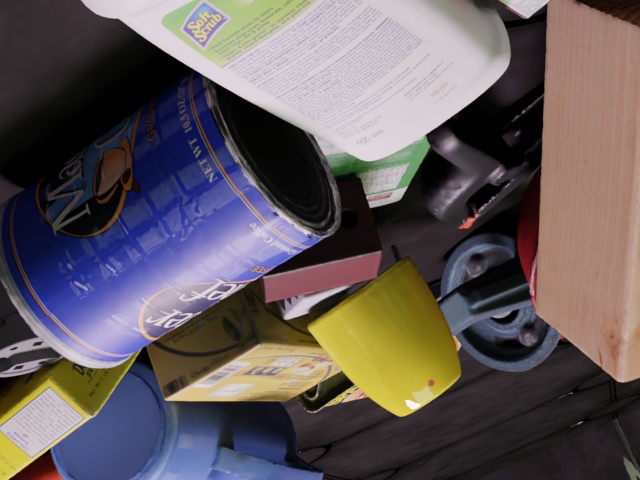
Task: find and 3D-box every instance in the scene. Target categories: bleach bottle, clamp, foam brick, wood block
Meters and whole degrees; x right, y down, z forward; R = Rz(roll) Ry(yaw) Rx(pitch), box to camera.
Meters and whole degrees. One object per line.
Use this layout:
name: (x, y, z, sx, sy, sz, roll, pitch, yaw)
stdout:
bleach bottle: (-0.016, -0.105, 0.422, 0.103, 0.068, 0.250, -36, 153, 19)
clamp: (0.110, -0.056, 0.696, 0.164, 0.036, 0.210, -23, 164, -25)
foam brick: (-0.004, 0.001, 0.672, 0.078, 0.053, 0.051, -13, 159, -7)
wood block: (0.186, -0.038, 0.602, 0.090, 0.091, 0.206, -15, 120, -19)

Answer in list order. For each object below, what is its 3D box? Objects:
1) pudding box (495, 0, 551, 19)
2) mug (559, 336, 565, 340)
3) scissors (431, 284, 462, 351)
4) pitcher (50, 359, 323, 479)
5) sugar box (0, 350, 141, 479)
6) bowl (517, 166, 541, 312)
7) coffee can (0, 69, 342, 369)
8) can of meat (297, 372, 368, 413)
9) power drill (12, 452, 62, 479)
pudding box: (0.097, -0.148, 0.465, 0.090, 0.039, 0.113, -34, 159, 27)
mug: (0.218, 0.051, 1.031, 0.082, 0.093, 0.117, -29, -165, 30)
scissors: (0.071, 0.074, 0.970, 0.201, 0.016, 0.096, 13, 106, -46)
pitcher: (-0.109, 0.171, 0.890, 0.149, 0.145, 0.242, -30, 158, 9)
sugar box: (-0.201, 0.117, 0.744, 0.176, 0.048, 0.093, -34, -164, 32)
bowl: (0.188, -0.022, 0.726, 0.161, 0.055, 0.162, -23, 135, -24)
coffee can: (-0.075, -0.013, 0.527, 0.140, 0.103, 0.102, -31, 158, 21)
can of meat: (0.034, 0.121, 1.038, 0.083, 0.057, 0.102, -5, 153, -44)
power drill: (-0.297, 0.273, 1.066, 0.184, 0.057, 0.187, -23, 159, 0)
